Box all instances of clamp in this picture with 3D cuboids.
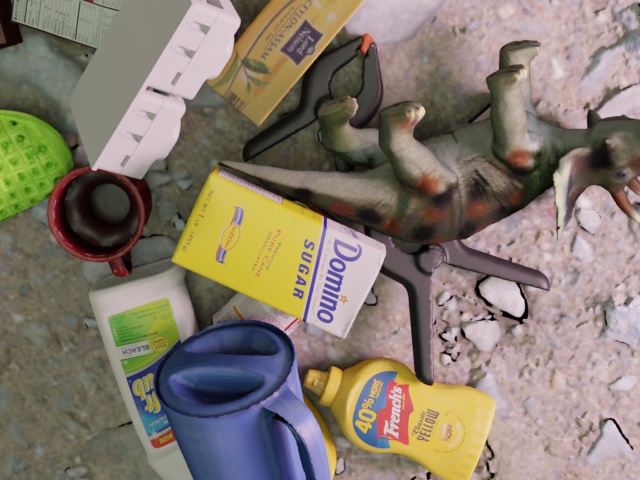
[{"bbox_3d":[0.119,0.017,1.062,0.164,0.036,0.210,-32,93,-5],"label":"clamp"},{"bbox_3d":[0.017,-0.115,1.039,0.120,0.039,0.171,35,100,-7],"label":"clamp"}]

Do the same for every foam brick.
[{"bbox_3d":[-0.325,-0.219,1.017,0.051,0.053,0.078,-13,100,5],"label":"foam brick"}]

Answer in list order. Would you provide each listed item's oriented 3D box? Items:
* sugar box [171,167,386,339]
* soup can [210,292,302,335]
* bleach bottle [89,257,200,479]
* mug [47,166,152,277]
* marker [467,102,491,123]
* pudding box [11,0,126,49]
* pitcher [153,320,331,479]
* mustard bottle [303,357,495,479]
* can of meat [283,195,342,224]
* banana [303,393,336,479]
[{"bbox_3d":[-0.037,0.012,0.977,0.176,0.048,0.093,24,103,-3],"label":"sugar box"},{"bbox_3d":[-0.051,0.067,1.065,0.068,0.068,0.102,44,100,-8],"label":"soup can"},{"bbox_3d":[-0.150,0.150,1.089,0.102,0.068,0.251,-16,104,3],"label":"bleach bottle"},{"bbox_3d":[-0.206,-0.021,1.042,0.093,0.081,0.117,-18,101,5],"label":"mug"},{"bbox_3d":[0.138,-0.099,1.050,0.121,0.020,0.020,-40,99,9],"label":"marker"},{"bbox_3d":[-0.230,-0.233,1.003,0.113,0.039,0.090,19,130,-1],"label":"pudding box"},{"bbox_3d":[-0.059,0.210,1.020,0.145,0.149,0.243,-11,123,3],"label":"pitcher"},{"bbox_3d":[0.075,0.173,1.089,0.191,0.058,0.096,20,92,-3],"label":"mustard bottle"},{"bbox_3d":[-0.007,0.001,1.042,0.102,0.084,0.057,39,100,-7],"label":"can of meat"},{"bbox_3d":[-0.036,0.187,1.106,0.069,0.037,0.198,-29,100,7],"label":"banana"}]
